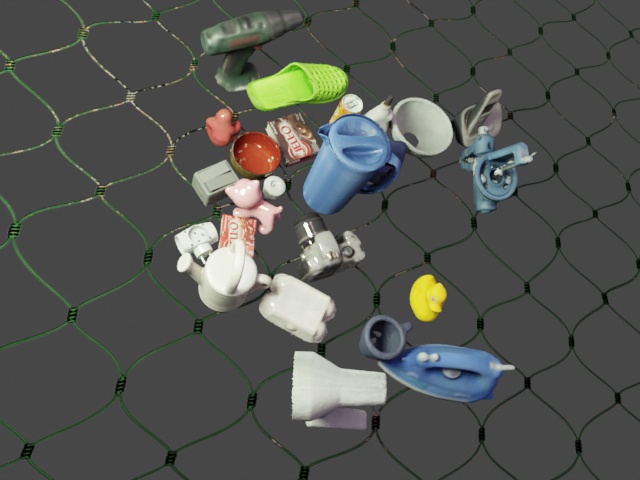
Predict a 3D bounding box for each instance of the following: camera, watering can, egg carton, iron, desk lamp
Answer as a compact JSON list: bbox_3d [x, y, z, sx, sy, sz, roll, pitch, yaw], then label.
[{"bbox_3d":[0.011,0.004,1.232,0.143,0.100,0.137,-16,74,-24],"label":"camera"},{"bbox_3d":[-0.178,0.065,1.088,0.173,0.194,0.101,-10,71,-22],"label":"watering can"},{"bbox_3d":[-0.045,0.141,1.172,0.150,0.069,0.107,28,62,-6],"label":"egg carton"},{"bbox_3d":[0.264,0.261,1.185,0.259,0.141,0.118,11,65,-14],"label":"iron"},{"bbox_3d":[0.024,0.280,1.054,0.203,0.213,0.118,8,65,-15],"label":"desk lamp"}]

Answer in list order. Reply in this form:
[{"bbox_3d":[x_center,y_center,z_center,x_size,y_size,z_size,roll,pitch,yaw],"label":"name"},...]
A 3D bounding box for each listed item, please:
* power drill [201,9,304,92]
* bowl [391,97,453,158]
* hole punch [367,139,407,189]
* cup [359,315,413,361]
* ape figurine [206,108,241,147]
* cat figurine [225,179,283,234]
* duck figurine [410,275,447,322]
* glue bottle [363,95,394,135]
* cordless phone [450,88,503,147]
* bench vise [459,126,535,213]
[{"bbox_3d":[-0.162,-0.434,1.301,0.230,0.208,0.075,-18,74,-25],"label":"power drill"},{"bbox_3d":[0.245,-0.271,1.446,0.168,0.074,0.167,7,66,-16],"label":"bowl"},{"bbox_3d":[0.143,-0.192,1.368,0.101,0.091,0.109,23,62,-8],"label":"hole punch"},{"bbox_3d":[0.130,0.206,1.190,0.118,0.095,0.091,-21,75,-25],"label":"cup"},{"bbox_3d":[-0.214,-0.257,1.273,0.078,0.092,0.076,21,62,-9],"label":"ape figurine"},{"bbox_3d":[-0.137,-0.082,1.209,0.128,0.117,0.067,28,62,-6],"label":"cat figurine"},{"bbox_3d":[0.249,0.122,1.272,0.078,0.086,0.104,10,65,-15],"label":"duck figurine"},{"bbox_3d":[0.138,-0.290,1.362,0.078,0.173,0.037,4,66,-17],"label":"glue bottle"},{"bbox_3d":[0.434,-0.329,1.473,0.148,0.185,0.094,-26,77,-26],"label":"cordless phone"},{"bbox_3d":[0.421,-0.195,1.391,0.122,0.219,0.207,-17,74,-24],"label":"bench vise"}]
